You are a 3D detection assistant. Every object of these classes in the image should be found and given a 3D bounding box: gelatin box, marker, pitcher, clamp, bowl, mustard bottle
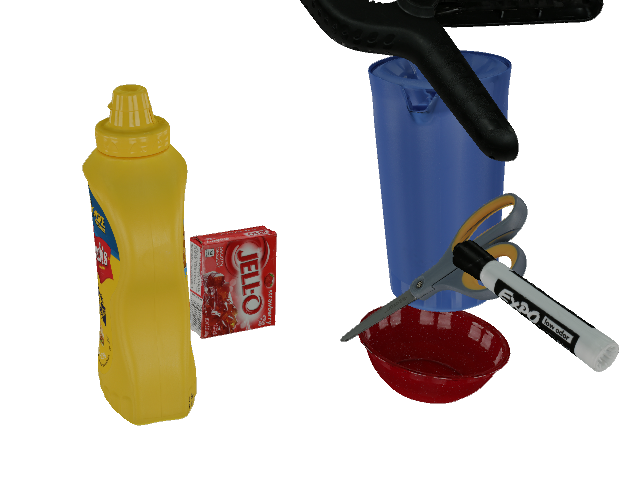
[{"bbox_3d":[-0.076,0.036,0.930,0.073,0.089,0.030,-9,22,-30],"label":"gelatin box"},{"bbox_3d":[0.117,0.033,0.604,0.020,0.020,0.121,0,28,-40],"label":"marker"},{"bbox_3d":[0.122,-0.063,1.050,0.149,0.243,0.145,-14,25,-23],"label":"pitcher"},{"bbox_3d":[0.065,-0.138,0.688,0.210,0.164,0.036,21,-36,8],"label":"clamp"},{"bbox_3d":[0.117,0.126,1.135,0.162,0.055,0.162,5,24,-3],"label":"bowl"},{"bbox_3d":[-0.105,0.004,0.619,0.058,0.192,0.096,-6,26,-16],"label":"mustard bottle"}]

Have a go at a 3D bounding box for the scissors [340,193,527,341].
[{"bbox_3d":[0.092,0.045,0.848,0.016,0.202,0.096,32,23,-30],"label":"scissors"}]
